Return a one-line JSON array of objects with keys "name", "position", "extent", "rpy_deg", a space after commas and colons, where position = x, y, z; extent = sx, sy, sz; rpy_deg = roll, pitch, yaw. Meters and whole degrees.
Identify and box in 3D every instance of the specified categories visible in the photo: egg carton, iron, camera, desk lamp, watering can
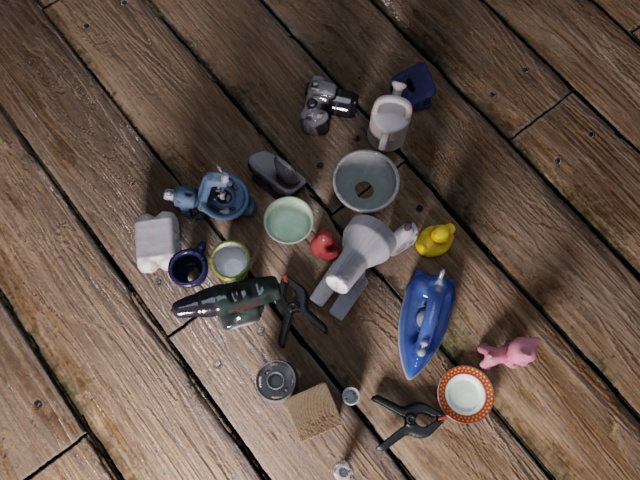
[{"name": "egg carton", "position": [-0.391, 0.005, 1.385], "extent": [0.107, 0.069, 0.150], "rpy_deg": [-9, 74, -3]}, {"name": "iron", "position": [0.243, 0.189, 1.303], "extent": [0.118, 0.141, 0.258], "rpy_deg": [15, 74, 4]}, {"name": "camera", "position": [0.027, -0.350, 1.481], "extent": [0.136, 0.101, 0.143], "rpy_deg": [11, 74, 3]}, {"name": "desk lamp", "position": [0.073, 0.064, 1.300], "extent": [0.118, 0.213, 0.203], "rpy_deg": [32, 76, 9]}, {"name": "watering can", "position": [0.174, -0.312, 1.424], "extent": [0.101, 0.194, 0.173], "rpy_deg": [-6, 73, -2]}]

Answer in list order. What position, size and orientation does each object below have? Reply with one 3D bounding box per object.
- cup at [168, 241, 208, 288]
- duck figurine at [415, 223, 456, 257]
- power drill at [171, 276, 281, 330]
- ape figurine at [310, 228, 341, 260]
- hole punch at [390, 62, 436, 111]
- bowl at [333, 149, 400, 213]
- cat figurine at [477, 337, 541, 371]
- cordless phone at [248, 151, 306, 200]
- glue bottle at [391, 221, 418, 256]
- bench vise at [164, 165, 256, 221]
[{"name": "cup", "position": [-0.298, 0.064, 1.356], "extent": [0.091, 0.095, 0.118], "rpy_deg": [25, 75, 7]}, {"name": "duck figurine", "position": [0.284, -0.006, 1.391], "extent": [0.104, 0.086, 0.077], "rpy_deg": [-30, 76, -9]}, {"name": "power drill", "position": [-0.197, 0.144, 1.275], "extent": [0.229, 0.208, 0.075], "rpy_deg": [-17, 74, -5]}, {"name": "ape figurine", "position": [0.013, 0.005, 1.380], "extent": [0.076, 0.092, 0.078], "rpy_deg": [-4, 73, -2]}, {"name": "hole punch", "position": [0.243, -0.396, 1.503], "extent": [0.101, 0.091, 0.108], "rpy_deg": [-17, 74, -6]}, {"name": "bowl", "position": [0.113, -0.137, 1.433], "extent": [0.167, 0.075, 0.167], "rpy_deg": [0, 73, -1]}, {"name": "cat figurine", "position": [0.433, 0.256, 1.298], "extent": [0.128, 0.118, 0.067], "rpy_deg": [-6, 73, -3]}, {"name": "cordless phone", "position": [-0.108, -0.179, 1.384], "extent": [0.147, 0.185, 0.094], "rpy_deg": [35, 76, 9]}, {"name": "glue bottle", "position": [0.199, -0.012, 1.346], "extent": [0.078, 0.173, 0.037], "rpy_deg": [-30, 76, -9]}, {"name": "bench vise", "position": [-0.263, -0.100, 1.340], "extent": [0.207, 0.220, 0.121], "rpy_deg": [-15, 74, -5]}]
